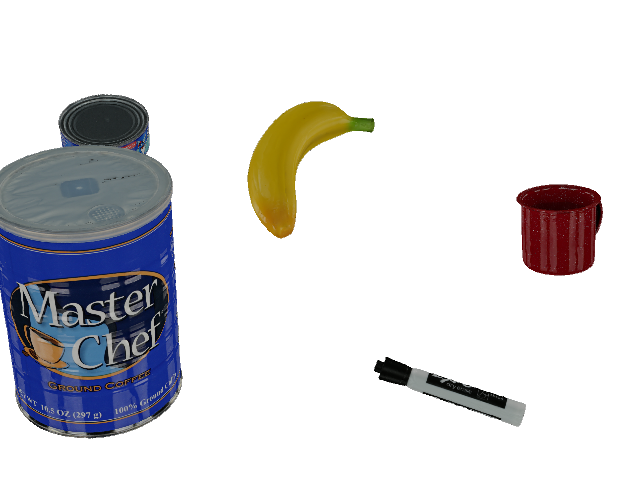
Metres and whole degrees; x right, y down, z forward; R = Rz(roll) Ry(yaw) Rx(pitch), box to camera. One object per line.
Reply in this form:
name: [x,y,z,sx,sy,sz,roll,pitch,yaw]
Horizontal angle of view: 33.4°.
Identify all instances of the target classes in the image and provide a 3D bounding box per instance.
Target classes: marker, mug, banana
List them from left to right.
banana: [-0.019,-0.068,0.852,0.070,0.037,0.197,15,37,17]
marker: [0.101,0.118,0.839,0.121,0.020,0.020,18,2,7]
mug: [0.281,-0.015,1.224,0.117,0.081,0.093,-20,26,-34]

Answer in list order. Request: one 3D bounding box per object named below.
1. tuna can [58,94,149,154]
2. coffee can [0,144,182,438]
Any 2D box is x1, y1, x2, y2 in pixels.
tuna can: [-0.209,-0.104,1.036,0.086,0.034,0.086,2,42,-2]
coffee can: [-0.135,0.029,0.626,0.103,0.140,0.103,1,31,-1]
